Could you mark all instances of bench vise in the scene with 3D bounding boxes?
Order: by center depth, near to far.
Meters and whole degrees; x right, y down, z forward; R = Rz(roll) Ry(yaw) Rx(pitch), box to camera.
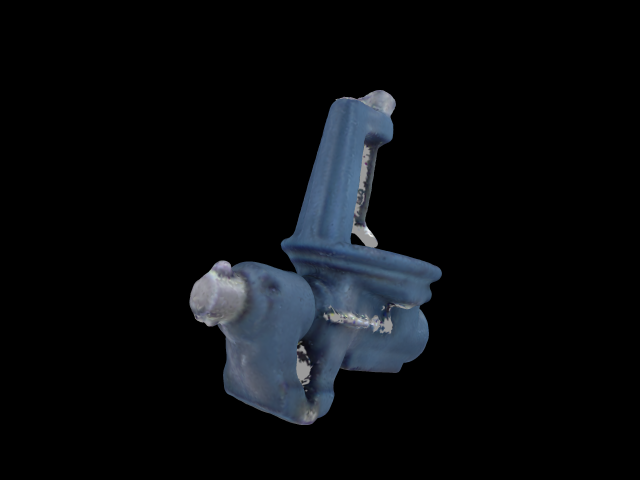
[{"bbox_3d":[0.014,0.002,0.395,0.121,0.220,0.208,3,7,25],"label":"bench vise"}]
